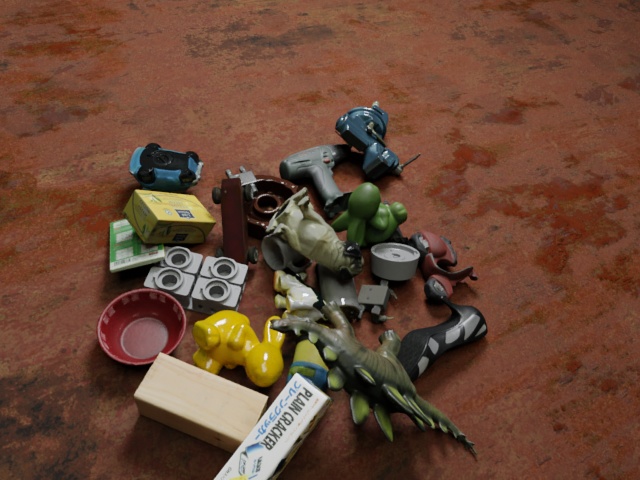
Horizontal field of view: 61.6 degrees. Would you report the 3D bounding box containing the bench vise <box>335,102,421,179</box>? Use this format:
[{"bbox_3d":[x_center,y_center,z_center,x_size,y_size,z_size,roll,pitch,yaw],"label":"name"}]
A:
[{"bbox_3d":[0.148,-0.282,1.427,0.223,0.129,0.241,28,46,-10],"label":"bench vise"}]

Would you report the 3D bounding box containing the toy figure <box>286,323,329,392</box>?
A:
[{"bbox_3d":[-0.018,0.240,1.020,0.089,0.082,0.180,22,54,4],"label":"toy figure"}]

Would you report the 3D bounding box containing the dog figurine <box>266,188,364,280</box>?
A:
[{"bbox_3d":[-0.004,0.000,1.123,0.190,0.121,0.172,42,10,-19],"label":"dog figurine"}]

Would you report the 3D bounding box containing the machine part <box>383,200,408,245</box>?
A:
[{"bbox_3d":[0.166,-0.040,1.304,0.084,0.039,0.139,-10,53,-28],"label":"machine part"}]

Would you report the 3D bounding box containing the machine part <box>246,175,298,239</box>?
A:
[{"bbox_3d":[-0.124,-0.075,1.262,0.179,0.056,0.179,4,51,-5],"label":"machine part"}]

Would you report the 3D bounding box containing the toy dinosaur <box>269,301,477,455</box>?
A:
[{"bbox_3d":[0.105,0.249,0.943,0.471,0.105,0.199,30,23,-26],"label":"toy dinosaur"}]

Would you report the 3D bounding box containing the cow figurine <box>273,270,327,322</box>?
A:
[{"bbox_3d":[-0.042,0.111,1.100,0.098,0.068,0.167,3,24,-18],"label":"cow figurine"}]

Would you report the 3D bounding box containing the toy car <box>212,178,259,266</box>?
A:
[{"bbox_3d":[-0.185,-0.034,1.170,0.089,0.053,0.202,-6,85,9],"label":"toy car"}]

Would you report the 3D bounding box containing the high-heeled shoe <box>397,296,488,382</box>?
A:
[{"bbox_3d":[0.252,0.230,1.107,0.145,0.086,0.249,41,71,-18],"label":"high-heeled shoe"}]

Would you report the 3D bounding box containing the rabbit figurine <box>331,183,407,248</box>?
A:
[{"bbox_3d":[0.097,-0.062,1.203,0.159,0.170,0.121,-44,61,-6],"label":"rabbit figurine"}]

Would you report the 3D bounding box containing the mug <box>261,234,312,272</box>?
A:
[{"bbox_3d":[-0.056,0.019,1.186,0.107,0.080,0.110,-27,53,-36],"label":"mug"}]

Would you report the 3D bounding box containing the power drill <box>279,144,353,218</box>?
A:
[{"bbox_3d":[0.030,-0.159,1.342,0.232,0.086,0.207,-15,60,-31],"label":"power drill"}]

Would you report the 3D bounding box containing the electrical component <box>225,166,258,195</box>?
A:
[{"bbox_3d":[-0.182,-0.135,1.254,0.063,0.021,0.094,-18,55,-21],"label":"electrical component"}]

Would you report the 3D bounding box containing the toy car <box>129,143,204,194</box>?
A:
[{"bbox_3d":[-0.355,-0.152,1.247,0.162,0.102,0.109,6,51,-11],"label":"toy car"}]

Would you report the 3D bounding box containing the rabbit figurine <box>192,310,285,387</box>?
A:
[{"bbox_3d":[-0.132,0.211,0.999,0.173,0.121,0.162,25,26,34],"label":"rabbit figurine"}]

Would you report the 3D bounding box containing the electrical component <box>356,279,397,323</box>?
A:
[{"bbox_3d":[0.123,0.133,1.157,0.078,0.045,0.102,-5,44,22],"label":"electrical component"}]

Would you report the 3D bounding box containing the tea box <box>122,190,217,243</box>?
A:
[{"bbox_3d":[-0.317,-0.047,1.142,0.098,0.068,0.169,45,21,22],"label":"tea box"}]

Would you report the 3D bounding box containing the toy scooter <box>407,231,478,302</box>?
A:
[{"bbox_3d":[0.285,0.055,1.228,0.135,0.075,0.184,-6,57,-15],"label":"toy scooter"}]

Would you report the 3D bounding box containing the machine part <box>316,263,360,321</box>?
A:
[{"bbox_3d":[0.035,0.088,1.152,0.079,0.079,0.243,-1,51,-12],"label":"machine part"}]
